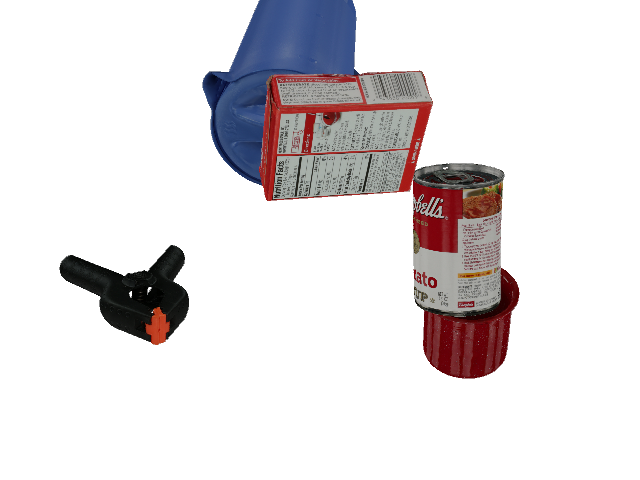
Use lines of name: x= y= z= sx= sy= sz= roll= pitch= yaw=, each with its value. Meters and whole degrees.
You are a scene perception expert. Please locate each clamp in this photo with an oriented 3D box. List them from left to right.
clamp: x=-0.159 y=0.044 z=0.985 sx=0.120 sy=0.039 sz=0.172 roll=-16 pitch=30 yaw=-26

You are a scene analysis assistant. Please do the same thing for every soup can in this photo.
soup can: x=0.104 y=-0.002 z=0.806 sx=0.068 sy=0.102 sz=0.068 roll=-2 pitch=17 yaw=0

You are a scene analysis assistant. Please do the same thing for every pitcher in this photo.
pitcher: x=-0.016 y=-0.167 z=1.069 sx=0.145 sy=0.149 sz=0.242 roll=-9 pitch=38 yaw=15

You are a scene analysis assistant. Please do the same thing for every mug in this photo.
mug: x=0.137 y=0.070 z=1.027 sx=0.093 sy=0.081 sz=0.117 roll=-8 pitch=39 yaw=-7

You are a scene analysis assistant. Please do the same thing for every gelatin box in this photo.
gelatin box: x=0.012 y=-0.059 z=0.600 sx=0.089 sy=0.030 sz=0.073 roll=-3 pitch=-39 yaw=-10
